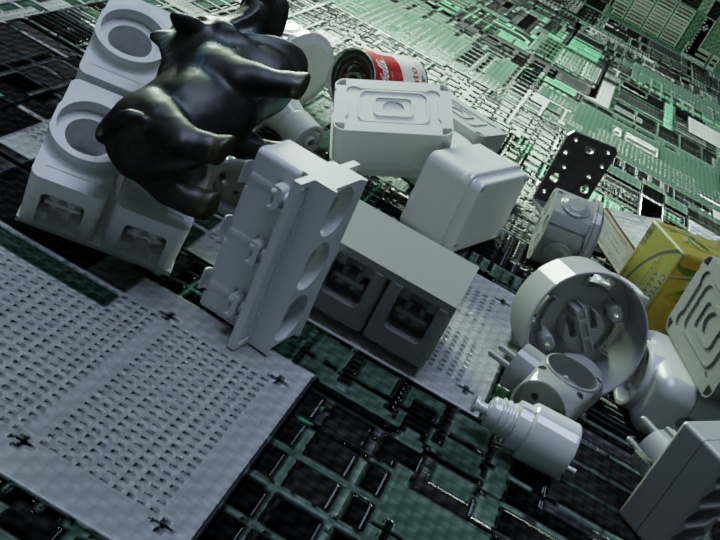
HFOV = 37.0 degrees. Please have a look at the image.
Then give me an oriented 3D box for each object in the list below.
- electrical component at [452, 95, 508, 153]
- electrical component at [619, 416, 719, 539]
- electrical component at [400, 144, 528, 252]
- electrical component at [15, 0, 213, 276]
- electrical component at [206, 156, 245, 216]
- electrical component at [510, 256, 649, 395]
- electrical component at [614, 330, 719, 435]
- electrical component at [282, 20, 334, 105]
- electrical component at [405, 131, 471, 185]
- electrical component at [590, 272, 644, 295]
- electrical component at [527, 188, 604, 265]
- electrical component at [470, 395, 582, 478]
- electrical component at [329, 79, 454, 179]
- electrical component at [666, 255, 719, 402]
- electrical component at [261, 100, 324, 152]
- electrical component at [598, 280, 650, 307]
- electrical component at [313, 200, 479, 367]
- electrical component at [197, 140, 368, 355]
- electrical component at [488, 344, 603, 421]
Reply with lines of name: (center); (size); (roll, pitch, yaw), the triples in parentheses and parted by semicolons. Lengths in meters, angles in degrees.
electrical component: (0.093, -0.150, 1.169); (0.113, 0.057, 0.078); (38, 26, 21)
electrical component: (0.206, 0.130, 0.713); (0.047, 0.083, 0.075); (6, 33, -39)
electrical component: (0.098, -0.067, 0.990); (0.057, 0.078, 0.113); (35, 26, 22)
electrical component: (-0.151, -0.101, 0.742); (0.105, 0.060, 0.186); (21, 50, -14)
electrical component: (-0.133, -0.094, 0.841); (0.138, 0.052, 0.073); (21, 26, -14)
electrical component: (0.168, 0.042, 0.833); (0.099, 0.099, 0.064); (15, 21, -25)
electrical component: (0.242, 0.093, 0.855); (0.059, 0.053, 0.095); (24, 25, -7)
electrical component: (-0.071, -0.213, 1.101); (0.080, 0.080, 0.051); (-2, 32, -46)
electrical component: (0.078, -0.113, 1.090); (0.080, 0.051, 0.080); (22, 26, -11)
electrical component: (0.220, 0.033, 0.956); (0.055, 0.047, 0.055); (22, 25, -11)
electrical component: (0.197, -0.036, 1.029); (0.051, 0.080, 0.080); (22, 25, 0)
electrical component: (0.110, 0.106, 0.714); (0.078, 0.040, 0.040); (27, 25, 0)
electrical component: (0.029, -0.132, 1.011); (0.113, 0.057, 0.078); (3, 48, -2)
electrical component: (0.292, 0.050, 0.827); (0.057, 0.078, 0.113); (18, 26, -12)
electrical component: (-0.064, -0.138, 1.010); (0.044, 0.044, 0.065); (-4, 44, -48)
electrical component: (0.209, 0.046, 0.899); (0.044, 0.065, 0.044); (20, 6, -2)
electrical component: (0.000, 0.000, 0.782); (0.150, 0.061, 0.089); (30, 25, 5)
electrical component: (-0.053, -0.017, 0.690); (0.063, 0.121, 0.079); (32, 26, 16)
electrical component: (0.129, 0.079, 0.779); (0.079, 0.044, 0.077); (37, 26, 20)
